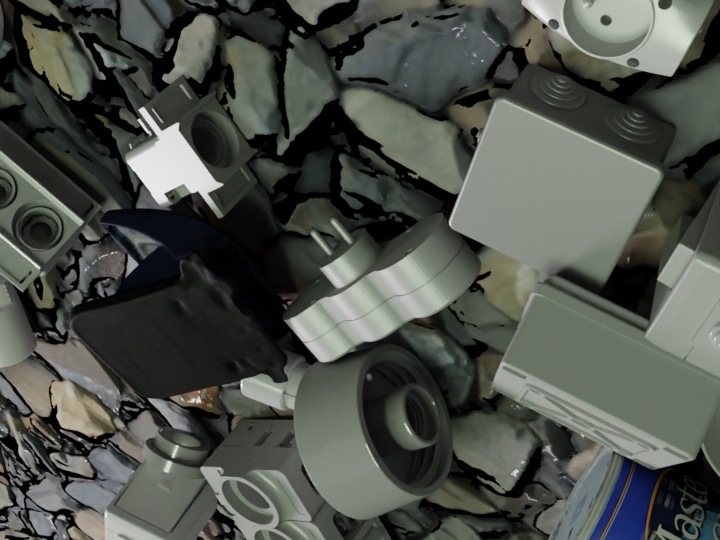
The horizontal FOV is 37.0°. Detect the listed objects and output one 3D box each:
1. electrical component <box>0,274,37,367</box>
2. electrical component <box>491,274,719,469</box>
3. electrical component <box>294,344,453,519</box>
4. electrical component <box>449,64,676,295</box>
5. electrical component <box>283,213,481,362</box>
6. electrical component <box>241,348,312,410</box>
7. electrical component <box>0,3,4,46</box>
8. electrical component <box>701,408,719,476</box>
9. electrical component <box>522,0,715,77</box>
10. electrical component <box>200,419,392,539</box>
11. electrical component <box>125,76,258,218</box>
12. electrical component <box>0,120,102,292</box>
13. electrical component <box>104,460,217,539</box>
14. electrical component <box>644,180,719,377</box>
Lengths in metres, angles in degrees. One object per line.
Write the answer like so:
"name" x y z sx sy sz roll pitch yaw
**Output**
"electrical component" -0.290 0.032 0.852 0.043 0.043 0.081 8 128 25
"electrical component" 0.132 0.059 0.585 0.109 0.056 0.108 26 170 9
"electrical component" 0.016 0.099 0.686 0.060 0.108 0.108 -23 111 34
"electrical component" 0.104 -0.048 0.556 0.100 0.048 0.099 26 134 9
"electrical component" 0.000 0.000 0.651 0.138 0.052 0.073 -28 107 42
"electrical component" -0.047 0.079 0.750 0.078 0.040 0.040 19 132 16
"electrical component" -0.281 -0.166 0.692 0.099 0.064 0.099 17 145 12
"electrical component" 0.241 0.087 0.591 0.099 0.064 0.099 28 141 25
"electrical component" 0.122 -0.136 0.478 0.077 0.044 0.079 28 134 8
"electrical component" -0.044 0.190 0.815 0.089 0.061 0.150 -6 121 41
"electrical component" -0.106 -0.072 0.664 0.064 0.042 0.081 -19 113 42
"electrical component" -0.252 -0.052 0.744 0.121 0.078 0.063 41 164 -5
"electrical component" -0.163 0.196 0.871 0.062 0.096 0.061 23 133 13
"electrical component" 0.177 0.005 0.522 0.061 0.096 0.061 27 134 9
